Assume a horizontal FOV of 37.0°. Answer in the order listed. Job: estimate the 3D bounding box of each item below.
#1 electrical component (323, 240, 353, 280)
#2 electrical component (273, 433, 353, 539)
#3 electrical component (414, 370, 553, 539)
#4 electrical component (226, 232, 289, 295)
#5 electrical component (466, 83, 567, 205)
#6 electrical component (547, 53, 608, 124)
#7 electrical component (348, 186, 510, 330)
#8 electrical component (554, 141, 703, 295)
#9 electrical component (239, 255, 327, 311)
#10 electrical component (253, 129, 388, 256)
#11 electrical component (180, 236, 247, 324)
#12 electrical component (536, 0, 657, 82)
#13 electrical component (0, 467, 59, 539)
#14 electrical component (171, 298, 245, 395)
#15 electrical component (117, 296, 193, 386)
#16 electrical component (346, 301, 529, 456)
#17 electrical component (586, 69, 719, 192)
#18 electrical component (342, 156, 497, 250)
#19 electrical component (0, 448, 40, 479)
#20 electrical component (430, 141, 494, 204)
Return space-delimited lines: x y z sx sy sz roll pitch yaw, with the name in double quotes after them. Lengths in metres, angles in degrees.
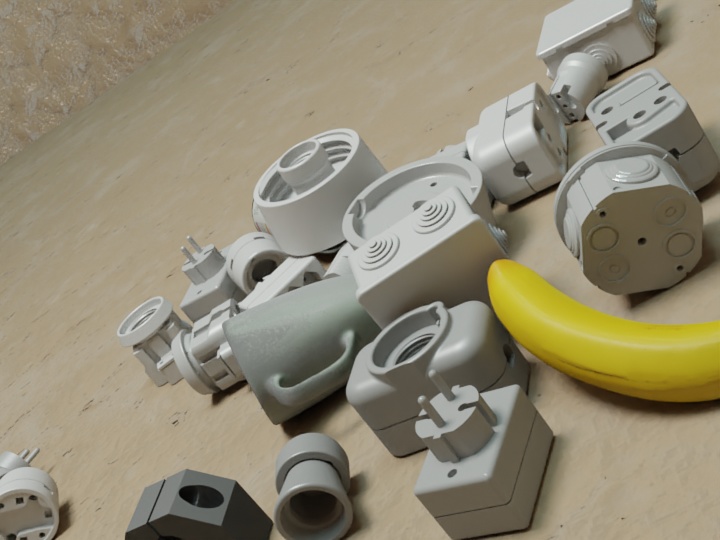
0.000 0.000 0.835 0.043 0.043 0.081 -18 28 38 "electrical component"
-0.027 0.126 0.624 0.045 0.045 0.055 -33 22 11 "electrical component"
0.054 0.084 0.543 0.047 0.076 0.065 -20 27 36 "electrical component"
-0.087 -0.001 0.955 0.055 0.055 0.047 -39 26 -5 "electrical component"
0.121 -0.096 0.830 0.059 0.053 0.095 -26 24 25 "electrical component"
0.174 -0.147 0.873 0.040 0.040 0.046 -9 41 50 "electrical component"
0.051 0.007 0.674 0.100 0.099 0.048 -33 35 9 "electrical component"
0.155 -0.029 0.615 0.080 0.080 0.051 -31 28 15 "electrical component"
-0.063 0.024 0.877 0.066 0.047 0.077 -44 23 -18 "electrical component"
-0.035 -0.070 0.866 0.108 0.060 0.108 -25 30 15 "electrical component"
-0.139 0.002 0.996 0.047 0.075 0.083 -27 24 25 "electrical component"
0.204 -0.201 0.920 0.100 0.048 0.099 -24 25 29 "electrical component"
-0.265 0.187 0.848 0.055 0.055 0.047 -37 18 -1 "electrical component"
-0.113 0.064 0.860 0.057 0.058 0.078 -30 23 9 "electrical component"
-0.180 0.062 0.964 0.058 0.057 0.078 -37 22 0 "electrical component"
0.043 0.061 0.630 0.095 0.059 0.053 -25 25 27 "electrical component"
0.190 -0.082 0.693 0.054 0.059 0.095 -31 23 14 "electrical component"
0.048 -0.027 0.785 0.108 0.060 0.108 -19 33 13 "electrical component"
-0.308 0.184 0.930 0.077 0.043 0.079 -14 31 44 "electrical component"
0.073 -0.075 0.870 0.066 0.047 0.076 -22 26 32 "electrical component"
